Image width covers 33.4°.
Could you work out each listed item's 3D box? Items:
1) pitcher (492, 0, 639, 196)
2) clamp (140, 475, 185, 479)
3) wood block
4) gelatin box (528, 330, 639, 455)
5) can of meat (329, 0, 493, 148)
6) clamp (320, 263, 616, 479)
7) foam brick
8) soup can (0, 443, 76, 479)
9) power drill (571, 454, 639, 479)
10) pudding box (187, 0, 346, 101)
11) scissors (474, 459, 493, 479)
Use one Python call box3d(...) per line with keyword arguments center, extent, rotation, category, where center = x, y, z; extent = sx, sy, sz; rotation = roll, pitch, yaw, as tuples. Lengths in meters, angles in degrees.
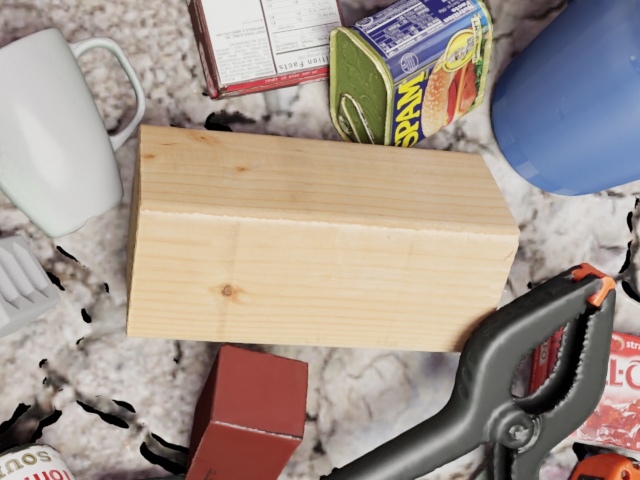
box3d(center=(0.186, -0.109, 0.608), extent=(0.145, 0.243, 0.149), rotation=(25, 77, -8), category="pitcher")
box3d(center=(-0.048, 0.184, 0.594), extent=(0.171, 0.120, 0.039), rotation=(14, 117, -6), category="clamp")
box3d(center=(-0.004, 0.001, 0.614), extent=(0.206, 0.090, 0.091), rotation=(4, 124, -12), category="wood block")
box3d(center=(0.180, 0.095, 0.686), extent=(0.089, 0.030, 0.073), rotation=(13, 79, -11), category="gelatin box")
box3d(center=(0.055, -0.103, 0.653), extent=(0.083, 0.102, 0.057), rotation=(-32, 62, -18), category="can of meat")
box3d(center=(0.094, 0.103, 0.607), extent=(0.164, 0.036, 0.210), rotation=(22, 99, -25), category="clamp")
box3d(center=(-0.042, 0.103, 0.605), extent=(0.053, 0.078, 0.051), rotation=(14, 50, -10), category="foam brick")
box3d(center=(-0.145, 0.168, 0.567), extent=(0.068, 0.068, 0.102), rotation=(-33, 60, -15), category="soup can")
box3d(center=(0.223, 0.234, 0.664), extent=(0.187, 0.057, 0.184), rotation=(31, 74, -9), category="power drill")
box3d(center=(-0.036, -0.151, 0.673), extent=(0.090, 0.039, 0.113), rotation=(-12, 87, -15), category="pudding box")
box3d(center=(0.074, 0.214, 0.654), extent=(0.201, 0.016, 0.096), rotation=(-34, 92, -15), category="scissors")
